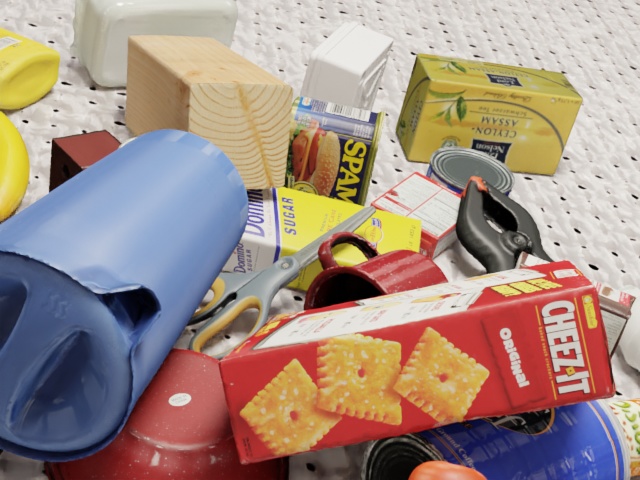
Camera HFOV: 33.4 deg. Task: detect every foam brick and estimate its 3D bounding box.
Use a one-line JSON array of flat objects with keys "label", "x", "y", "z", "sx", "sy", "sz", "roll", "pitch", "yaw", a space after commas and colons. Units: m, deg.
[{"label": "foam brick", "x": -0.187, "y": -0.043, "z": 0.870, "sx": 0.051, "sy": 0.078, "sz": 0.053, "roll": -17, "pitch": 43, "yaw": -38}]

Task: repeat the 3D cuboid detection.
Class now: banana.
[{"label": "banana", "x": -0.291, "y": -0.079, "z": 0.925, "sx": 0.069, "sy": 0.037, "sz": 0.198, "roll": -26, "pitch": 48, "yaw": -24}]

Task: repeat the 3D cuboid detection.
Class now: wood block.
[{"label": "wood block", "x": -0.106, "y": -0.119, "z": 0.954, "sx": 0.090, "sy": 0.091, "sz": 0.206, "roll": -3, "pitch": 21, "yaw": -24}]

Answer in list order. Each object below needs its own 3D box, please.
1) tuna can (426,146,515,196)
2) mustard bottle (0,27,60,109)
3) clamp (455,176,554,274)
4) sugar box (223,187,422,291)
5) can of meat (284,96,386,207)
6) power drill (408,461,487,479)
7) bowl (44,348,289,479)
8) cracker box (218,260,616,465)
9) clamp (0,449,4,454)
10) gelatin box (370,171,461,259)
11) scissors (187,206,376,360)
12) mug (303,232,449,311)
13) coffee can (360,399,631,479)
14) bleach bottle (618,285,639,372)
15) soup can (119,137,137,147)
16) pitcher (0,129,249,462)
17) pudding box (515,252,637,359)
[{"label": "tuna can", "x": 0.146, "y": -0.056, "z": 1.053, "sx": 0.086, "sy": 0.034, "sz": 0.086, "roll": 10, "pitch": 34, "yaw": -7}, {"label": "mustard bottle", "x": -0.356, "y": -0.190, "z": 1.039, "sx": 0.192, "sy": 0.058, "sz": 0.096, "roll": 25, "pitch": 35, "yaw": 16}, {"label": "clamp", "x": 0.178, "y": 0.015, "z": 0.939, "sx": 0.120, "sy": 0.039, "sz": 0.171, "roll": 6, "pitch": 50, "yaw": -27}, {"label": "sugar box", "x": -0.006, "y": 0.001, "z": 0.902, "sx": 0.176, "sy": 0.048, "sz": 0.093, "roll": 15, "pitch": 34, "yaw": -1}, {"label": "can of meat", "x": 0.008, "y": -0.075, "z": 0.970, "sx": 0.084, "sy": 0.102, "sz": 0.057, "roll": 13, "pitch": 32, "yaw": 1}, {"label": "power drill", "x": 0.115, "y": 0.224, "z": 0.561, "sx": 0.187, "sy": 0.057, "sz": 0.184, "roll": 17, "pitch": 75, "yaw": -18}, {"label": "bowl", "x": -0.094, "y": 0.120, "z": 0.687, "sx": 0.162, "sy": 0.055, "sz": 0.162, "roll": 10, "pitch": 34, "yaw": -7}, {"label": "cracker box", "x": 0.062, "y": 0.072, "z": 0.661, "sx": 0.214, "sy": 0.072, "sz": 0.164, "roll": -11, "pitch": 3, "yaw": 9}, {"label": "clamp", "x": -0.227, "y": 0.094, "z": 0.690, "sx": 0.164, "sy": 0.036, "sz": 0.210, "roll": 6, "pitch": 34, "yaw": -10}, {"label": "gelatin box", "x": 0.095, "y": -0.022, "z": 0.988, "sx": 0.073, "sy": 0.030, "sz": 0.089, "roll": 30, "pitch": 38, "yaw": 21}, {"label": "scissors", "x": -0.047, "y": 0.022, "z": 0.834, "sx": 0.096, "sy": 0.016, "sz": 0.201, "roll": 21, "pitch": 50, "yaw": 26}, {"label": "mug", "x": 0.042, "y": 0.045, "z": 0.809, "sx": 0.081, "sy": 0.093, "sz": 0.117, "roll": -20, "pitch": 72, "yaw": -48}, {"label": "coffee can", "x": 0.111, "y": 0.150, "z": 0.675, "sx": 0.140, "sy": 0.103, "sz": 0.103, "roll": -13, "pitch": 42, "yaw": -35}, {"label": "bleach bottle", "x": 0.322, "y": 0.119, "z": 0.840, "sx": 0.102, "sy": 0.068, "sz": 0.251, "roll": -4, "pitch": 35, "yaw": -27}, {"label": "soup can", "x": -0.132, "y": -0.022, "z": 0.837, "sx": 0.068, "sy": 0.102, "sz": 0.068, "roll": 10, "pitch": 33, "yaw": -7}, {"label": "pitcher", "x": -0.141, "y": 0.020, "z": 0.675, "sx": 0.149, "sy": 0.145, "sz": 0.242, "roll": 21, "pitch": 28, "yaw": 6}, {"label": "pudding box", "x": 0.171, "y": 0.078, "z": 0.795, "sx": 0.090, "sy": 0.114, "sz": 0.039, "roll": 22, "pitch": 30, "yaw": 11}]
